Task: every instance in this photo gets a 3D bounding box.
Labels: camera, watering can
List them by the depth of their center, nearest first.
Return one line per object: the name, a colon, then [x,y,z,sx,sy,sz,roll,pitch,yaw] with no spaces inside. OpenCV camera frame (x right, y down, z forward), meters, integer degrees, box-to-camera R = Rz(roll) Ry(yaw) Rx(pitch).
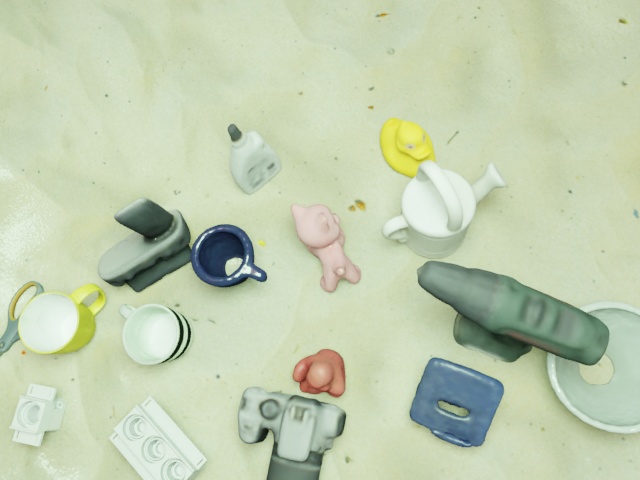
camera: [-0.046,0.275,0.763,0.143,0.101,0.137,9,75,9]
watering can: [0.167,-0.052,0.784,0.100,0.194,0.173,42,83,16]

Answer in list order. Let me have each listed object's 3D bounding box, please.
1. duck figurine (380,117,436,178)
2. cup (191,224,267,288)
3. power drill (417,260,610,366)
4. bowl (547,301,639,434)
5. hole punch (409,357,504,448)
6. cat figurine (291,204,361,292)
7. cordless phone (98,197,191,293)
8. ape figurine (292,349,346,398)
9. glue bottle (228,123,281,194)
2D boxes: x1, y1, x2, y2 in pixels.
duck figurine: [0.134,-0.153,0.874,0.077,0.086,0.104,-35,73,-4]
cup: [-0.122,0.037,0.845,0.117,0.095,0.092,26,78,13]
power drill: [0.228,0.099,0.726,0.229,0.208,0.076,18,77,12]
bowl: [0.379,0.168,0.758,0.167,0.075,0.167,-2,74,6]
hole punch: [0.180,0.217,0.759,0.108,0.091,0.101,19,77,12]
cat figurine: [0.008,0.003,0.827,0.067,0.118,0.127,-25,72,-1]
cordless phone: [-0.273,-0.003,0.827,0.147,0.185,0.094,-36,73,-4]
ape figurine: [0.002,0.186,0.788,0.077,0.092,0.076,39,82,16]
glue bottle: [-0.107,-0.128,0.850,0.078,0.173,0.037,-39,73,-5]
